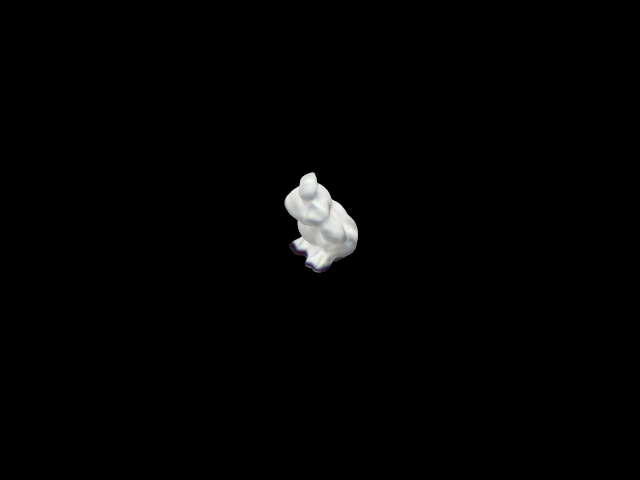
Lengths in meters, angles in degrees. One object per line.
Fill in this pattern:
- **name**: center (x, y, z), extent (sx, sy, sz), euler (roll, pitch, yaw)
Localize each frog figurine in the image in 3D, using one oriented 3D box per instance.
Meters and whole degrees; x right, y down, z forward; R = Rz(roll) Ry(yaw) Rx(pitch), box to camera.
- **frog figurine**: center (0.003, -0.043, 0.850), extent (0.123, 0.156, 0.140), euler (-4, 29, -7)
